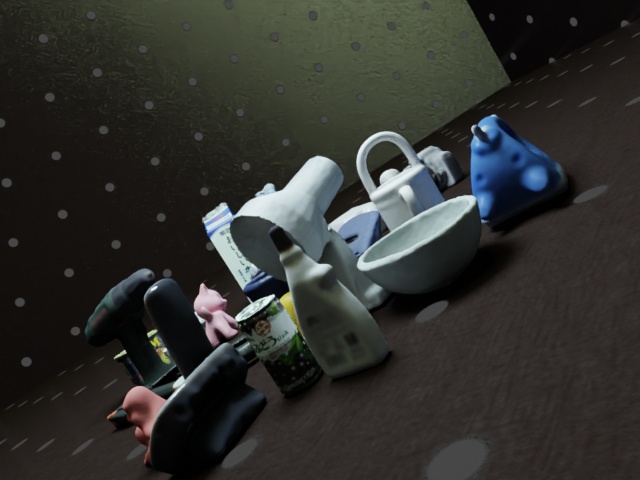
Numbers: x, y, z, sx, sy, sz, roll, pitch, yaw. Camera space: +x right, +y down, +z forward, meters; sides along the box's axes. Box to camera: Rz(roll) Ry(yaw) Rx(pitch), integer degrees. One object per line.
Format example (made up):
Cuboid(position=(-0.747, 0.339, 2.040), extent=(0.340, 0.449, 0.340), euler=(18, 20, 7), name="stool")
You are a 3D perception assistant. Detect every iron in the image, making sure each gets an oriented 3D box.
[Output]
Cuboid(position=(0.267, -0.121, 0.821), extent=(0.118, 0.141, 0.259), euler=(-28, 8, 28), name="iron")

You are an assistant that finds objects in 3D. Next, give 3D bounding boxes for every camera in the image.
Cuboid(position=(0.229, -0.142, 1.309), extent=(0.137, 0.101, 0.143), euler=(-35, 8, -26), name="camera")

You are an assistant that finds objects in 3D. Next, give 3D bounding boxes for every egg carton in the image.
Cuboid(position=(0.084, -0.031, 1.293), extent=(0.107, 0.069, 0.150), euler=(-35, 7, -22), name="egg carton")

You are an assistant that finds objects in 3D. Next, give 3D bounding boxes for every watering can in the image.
Cuboid(position=(0.127, -0.078, 0.910), extent=(0.101, 0.194, 0.172), euler=(-34, 7, -17), name="watering can")

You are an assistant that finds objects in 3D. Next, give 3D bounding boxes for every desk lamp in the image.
Cuboid(position=(0.007, 0.003, 0.783), extent=(0.204, 0.213, 0.117), euler=(-37, 9, -38), name="desk lamp")

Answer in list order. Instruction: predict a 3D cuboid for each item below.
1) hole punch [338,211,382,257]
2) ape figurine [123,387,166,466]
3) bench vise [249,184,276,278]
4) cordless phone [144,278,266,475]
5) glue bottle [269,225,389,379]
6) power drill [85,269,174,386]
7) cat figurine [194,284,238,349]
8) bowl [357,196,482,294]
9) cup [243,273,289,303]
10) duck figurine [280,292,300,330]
Cuboid(position=(0.066, 0.013, 0.967), extent=(0.108, 0.091, 0.101), euler=(-25, 10, 45), name="hole punch")
Cuboid(position=(-0.202, 0.218, 0.690), extent=(0.076, 0.092, 0.077), euler=(-33, 7, -11), name="ape figurine")
Cuboid(position=(-0.078, -0.005, 1.192), extent=(0.121, 0.220, 0.208), euler=(-29, 8, 24), name="bench vise")
Cuboid(position=(-0.158, 0.144, 0.631), extent=(0.094, 0.185, 0.148), euler=(-28, 8, 25), name="cordless phone")
Cuboid(position=(-0.002, 0.059, 0.592), extent=(0.078, 0.173, 0.037), euler=(-27, 9, 34), name="glue bottle")
Cuboid(position=(-0.335, 0.178, 1.073), extent=(0.229, 0.208, 0.076), euler=(-28, 8, 31), name="power drill")
Cuboid(position=(-0.220, 0.147, 1.163), extent=(0.067, 0.118, 0.128), euler=(-32, 7, 0), name="cat figurine")
Cuboid(position=(0.133, 0.018, 0.704), extent=(0.167, 0.075, 0.167), euler=(-31, 7, 5), name="bowl")
Cuboid(position=(-0.060, 0.092, 0.942), extent=(0.092, 0.095, 0.117), euler=(-37, 9, -34), name="cup")
Cuboid(position=(-0.016, 0.103, 0.716), extent=(0.078, 0.086, 0.104), euler=(-38, 9, -40), name="duck figurine")
